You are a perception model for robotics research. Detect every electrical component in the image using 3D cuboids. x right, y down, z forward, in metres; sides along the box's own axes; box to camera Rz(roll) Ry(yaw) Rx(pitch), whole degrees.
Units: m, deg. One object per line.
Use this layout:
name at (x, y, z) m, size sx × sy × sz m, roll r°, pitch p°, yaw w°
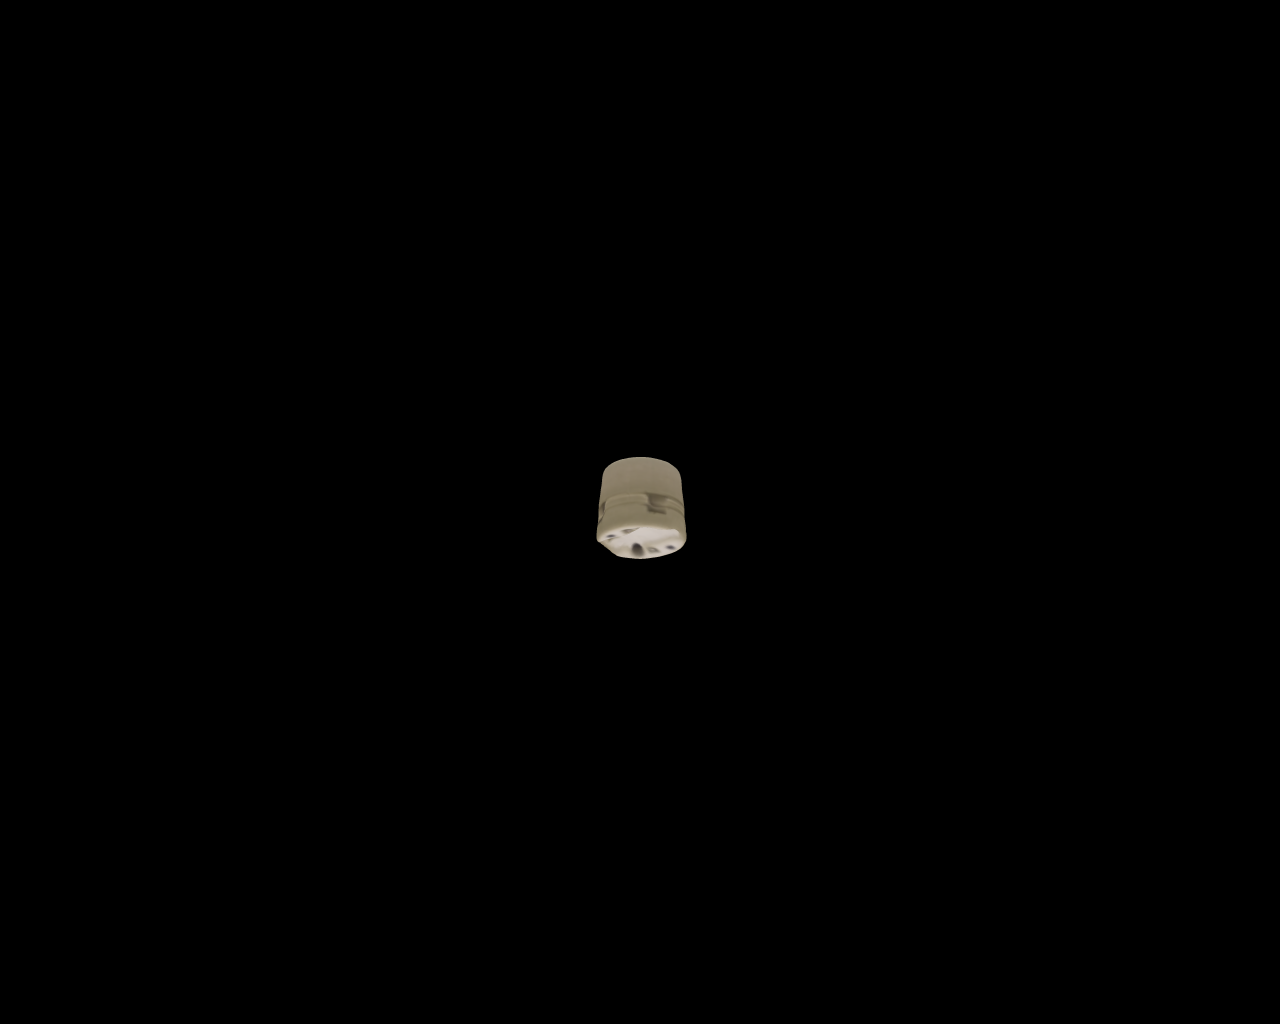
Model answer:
electrical component at (0.001, -0.003, 0.650) m, size 0.055 × 0.047 × 0.055 m, roll 0°, pitch -25°, yaw 0°
